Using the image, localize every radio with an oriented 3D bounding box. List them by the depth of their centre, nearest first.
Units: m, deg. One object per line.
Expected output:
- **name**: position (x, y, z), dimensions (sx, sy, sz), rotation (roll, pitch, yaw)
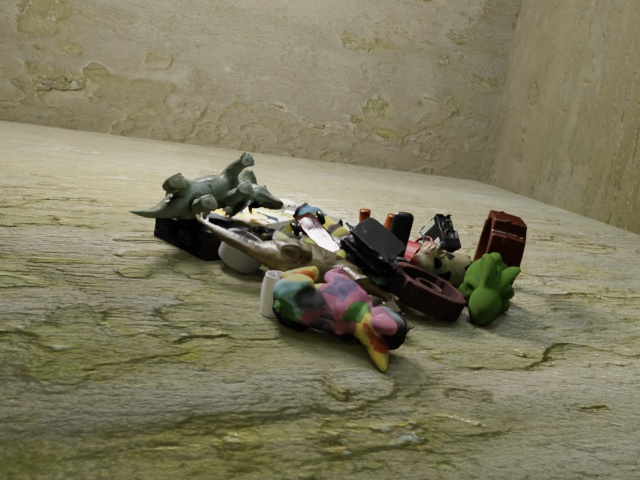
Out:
- **radio**: position (-0.295, -0.021, 1.312), dimensions (0.230, 0.073, 0.131), rotation (20, 18, 37)

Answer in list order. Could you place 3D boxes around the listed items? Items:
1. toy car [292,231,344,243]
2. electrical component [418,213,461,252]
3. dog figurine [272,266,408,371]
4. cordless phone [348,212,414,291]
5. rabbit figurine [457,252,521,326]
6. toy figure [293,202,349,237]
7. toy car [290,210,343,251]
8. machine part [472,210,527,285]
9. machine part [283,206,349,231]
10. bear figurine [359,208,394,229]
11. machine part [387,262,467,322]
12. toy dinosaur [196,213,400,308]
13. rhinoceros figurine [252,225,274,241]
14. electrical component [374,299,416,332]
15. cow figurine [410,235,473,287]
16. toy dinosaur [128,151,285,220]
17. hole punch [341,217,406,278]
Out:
- **toy car**: position (0.017, 0.016, 1.366), dimensions (0.202, 0.073, 0.056), rotation (20, 50, 31)
- **electrical component**: position (0.333, 0.010, 1.494), dimensions (0.058, 0.134, 0.115), rotation (2, -26, -19)
- **dog figurine**: position (0.039, 0.132, 0.908), dimensions (0.191, 0.108, 0.219), rotation (1, 20, -33)
- **cordless phone**: position (0.140, 0.019, 1.234), dimensions (0.147, 0.184, 0.089), rotation (8, 19, -7)
- **rabbit figurine**: position (0.371, 0.112, 1.160), dimensions (0.121, 0.159, 0.170), rotation (23, 32, 8)
- **toy figure**: position (0.004, -0.032, 1.455), dimensions (0.180, 0.082, 0.089), rotation (43, -6, 19)
- **toy car**: position (-0.003, -0.004, 1.298), dimensions (0.089, 0.053, 0.202), rotation (-27, 40, -11)
- **machine part**: position (0.442, 0.036, 1.335), dimensions (0.087, 0.201, 0.201), rotation (17, 15, 8)
- **machine part**: position (-0.023, -0.043, 1.556), dimensions (0.243, 0.079, 0.079), rotation (15, 15, 19)
- **bear figurine**: position (0.144, -0.009, 1.456), dimensions (0.120, 0.131, 0.196), rotation (12, 9, 9)
- **machine part**: position (0.226, 0.111, 1.143), dimensions (0.179, 0.056, 0.179), rotation (22, 13, -5)
- **toy dinosaur**: position (-0.046, 0.047, 1.110), dimensions (0.471, 0.105, 0.198), rotation (24, 10, -6)
- **rhinoceros figurine**: position (-0.102, 0.023, 1.292), dimensions (0.112, 0.073, 0.190), rotation (13, 10, -33)
- **electrical component**: position (0.131, 0.151, 1.020), dimensions (0.078, 0.045, 0.102), rotation (-23, 20, -9)
- **cow figurine**: position (0.293, 0.060, 1.286), dimensions (0.195, 0.127, 0.086), rotation (4, 13, -37)
- **toy dinosaur**: position (-0.270, -0.099, 1.250), dimensions (0.405, 0.131, 0.192), rotation (-15, -11, -35)
- **hole punch**: position (0.103, 0.025, 1.140), dimensions (0.142, 0.092, 0.116), rotation (46, 30, 12)
